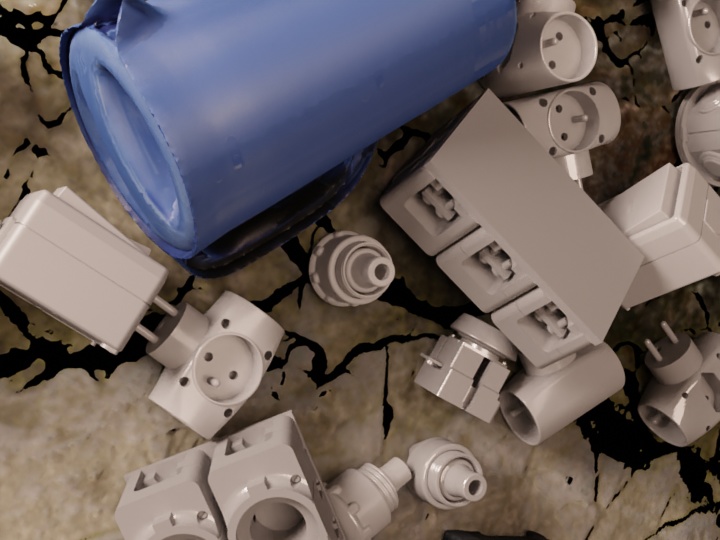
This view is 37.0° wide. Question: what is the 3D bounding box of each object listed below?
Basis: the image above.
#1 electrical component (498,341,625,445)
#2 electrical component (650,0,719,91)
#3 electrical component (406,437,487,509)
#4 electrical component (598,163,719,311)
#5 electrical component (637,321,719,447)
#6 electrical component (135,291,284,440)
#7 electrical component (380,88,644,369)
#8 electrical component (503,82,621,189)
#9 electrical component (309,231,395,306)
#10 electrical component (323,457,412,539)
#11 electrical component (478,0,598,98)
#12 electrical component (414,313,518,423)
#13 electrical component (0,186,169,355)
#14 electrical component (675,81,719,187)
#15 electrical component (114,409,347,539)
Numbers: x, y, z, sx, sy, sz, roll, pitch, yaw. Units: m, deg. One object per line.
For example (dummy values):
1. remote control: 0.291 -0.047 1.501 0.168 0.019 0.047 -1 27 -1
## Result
1. electrical component: 0.130 0.065 0.728 0.077 0.043 0.079 -29 104 -21
2. electrical component: 0.251 -0.177 0.773 0.079 0.044 0.077 -22 101 -22
3. electrical component: 0.058 0.132 0.687 0.043 0.062 0.043 -1 93 -25
4. electrical component: 0.194 -0.022 0.730 0.061 0.096 0.061 44 45 -20
5. electrical component: 0.232 0.073 0.775 0.077 0.043 0.079 -44 108 -17
6. electrical component: -0.096 0.045 0.622 0.079 0.044 0.077 39 76 -20
7. electrical component: 0.095 -0.023 0.675 0.150 0.062 0.089 45 48 -8
8. electrical component: 0.135 -0.081 0.723 0.077 0.044 0.079 -16 98 -23
9. electrical component: 0.000 0.000 0.654 0.048 0.062 0.048 -1 93 -25
10. electrical component: 0.005 0.142 0.673 0.062 0.048 0.048 -34 106 -27
11. electrical component: 0.117 -0.154 0.694 0.043 0.077 0.079 17 84 -24
12. electrical component: 0.072 0.062 0.701 0.066 0.048 0.055 30 87 -23
13. electrical component: -0.160 -0.006 0.581 0.096 0.062 0.061 35 76 -22
14. electrical component: 0.275 -0.101 0.784 0.080 0.051 0.080 -1 93 -25
15. electrical component: -0.054 0.191 0.618 0.105 0.060 0.186 -21 102 2
